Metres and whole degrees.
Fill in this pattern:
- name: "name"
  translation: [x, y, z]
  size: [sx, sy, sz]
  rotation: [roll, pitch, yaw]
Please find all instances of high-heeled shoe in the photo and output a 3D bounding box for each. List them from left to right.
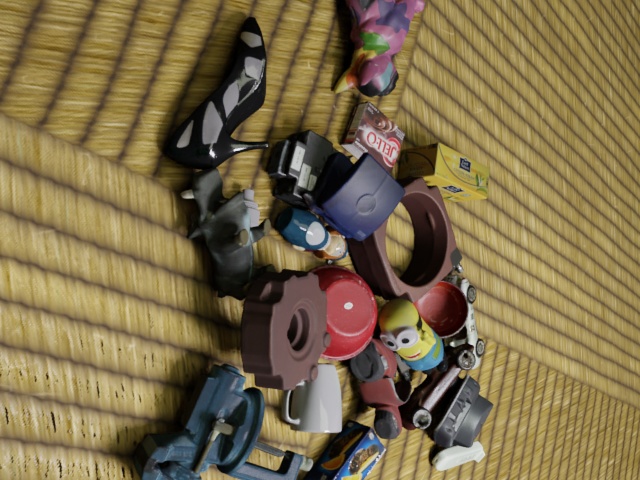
- name: "high-heeled shoe"
  translation: [-0.149, -0.216, 0.778]
  size: [0.145, 0.086, 0.248]
  rotation: [-2, 71, -9]

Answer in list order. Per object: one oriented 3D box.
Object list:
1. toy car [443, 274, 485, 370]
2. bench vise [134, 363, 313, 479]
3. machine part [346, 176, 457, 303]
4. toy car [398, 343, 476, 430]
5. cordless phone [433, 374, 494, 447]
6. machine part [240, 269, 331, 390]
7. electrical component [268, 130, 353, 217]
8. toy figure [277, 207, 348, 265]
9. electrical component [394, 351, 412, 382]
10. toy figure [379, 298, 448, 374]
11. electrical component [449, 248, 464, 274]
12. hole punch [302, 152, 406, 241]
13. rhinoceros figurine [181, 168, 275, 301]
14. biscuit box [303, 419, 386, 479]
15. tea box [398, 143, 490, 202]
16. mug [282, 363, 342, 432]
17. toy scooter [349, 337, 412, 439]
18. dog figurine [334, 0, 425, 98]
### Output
- name: "toy car"
  translation: [0.287, 0.168, 1.107]
  size: [0.056, 0.074, 0.201]
  rotation: [-20, 102, -39]
- name: "bench vise"
  translation: [-0.119, 0.299, 0.740]
  size: [0.240, 0.129, 0.223]
  rotation: [29, 63, -24]
- name: "machine part"
  translation: [0.151, -0.001, 0.991]
  size: [0.201, 0.087, 0.201]
  rotation: [-34, 112, -34]
- name: "toy car"
  translation: [0.216, 0.269, 1.014]
  size: [0.053, 0.089, 0.202]
  rotation: [41, 80, -1]
- name: "cordless phone"
  translation: [0.249, 0.314, 1.086]
  size: [0.184, 0.089, 0.146]
  rotation: [49, 62, -15]
- name: "machine part"
  translation: [-0.045, 0.126, 0.767]
  size: [0.179, 0.056, 0.179]
  rotation: [-5, 96, -61]
- name: "electrical component"
  translation: [-0.017, -0.110, 0.872]
  size: [0.134, 0.058, 0.115]
  rotation: [25, 72, -36]
- name: "toy figure"
  translation: [-0.003, -0.002, 0.885]
  size: [0.154, 0.058, 0.064]
  rotation: [29, 110, -37]
- name: "electrical component"
  translation: [0.172, 0.213, 1.035]
  size: [0.078, 0.045, 0.102]
  rotation: [-34, 110, -5]
- name: "toy figure"
  translation: [0.163, 0.173, 0.946]
  size: [0.082, 0.089, 0.180]
  rotation: [-36, 131, 13]
- name: "electrical component"
  translation: [0.270, 0.043, 1.128]
  size: [0.063, 0.021, 0.094]
  rotation: [-45, 117, -29]
- name: "hole punch"
  translation: [0.059, -0.068, 0.843]
  size: [0.142, 0.092, 0.116]
  rotation: [39, 70, -37]
- name: "rhinoceros figurine"
  translation: [-0.130, -0.007, 0.752]
  size: [0.073, 0.112, 0.190]
  rotation: [-42, 128, -50]
- name: "biscuit box"
  translation: [0.022, 0.400, 0.896]
  size: [0.203, 0.063, 0.059]
  rotation: [-45, 115, -31]
- name: "tea box"
  translation: [0.247, -0.129, 1.063]
  size: [0.169, 0.098, 0.068]
  rotation: [16, 79, -36]
- name: "mug"
  translation: [-0.015, 0.250, 0.863]
  size: [0.109, 0.081, 0.107]
  rotation: [15, 69, -33]
- name: "toy scooter"
  translation: [0.118, 0.251, 0.966]
  size: [0.135, 0.075, 0.183]
  rotation: [-14, 86, -61]
- name: "dog figurine"
  translation: [0.081, -0.356, 0.925]
  size: [0.191, 0.109, 0.219]
  rotation: [39, 69, -33]
